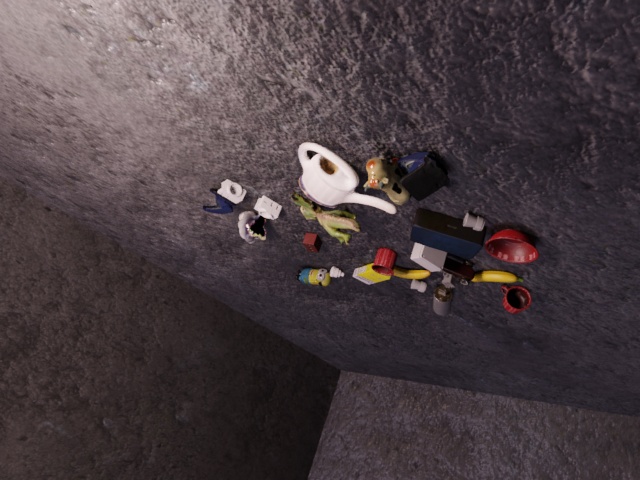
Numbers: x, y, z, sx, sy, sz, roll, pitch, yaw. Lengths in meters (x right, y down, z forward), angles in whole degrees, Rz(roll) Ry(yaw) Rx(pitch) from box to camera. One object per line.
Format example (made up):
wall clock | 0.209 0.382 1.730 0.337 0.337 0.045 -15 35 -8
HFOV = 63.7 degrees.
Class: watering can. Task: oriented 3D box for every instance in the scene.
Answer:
watering can | 0.062 -0.162 1.586 0.347 0.106 0.221 40 154 -1

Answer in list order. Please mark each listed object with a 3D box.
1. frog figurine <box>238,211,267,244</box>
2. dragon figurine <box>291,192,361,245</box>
frog figurine | -0.301 -0.055 2.157 0.159 0.124 0.135 4 119 51
dragon figurine | 0.005 -0.088 1.749 0.242 0.123 0.409 26 175 -5
